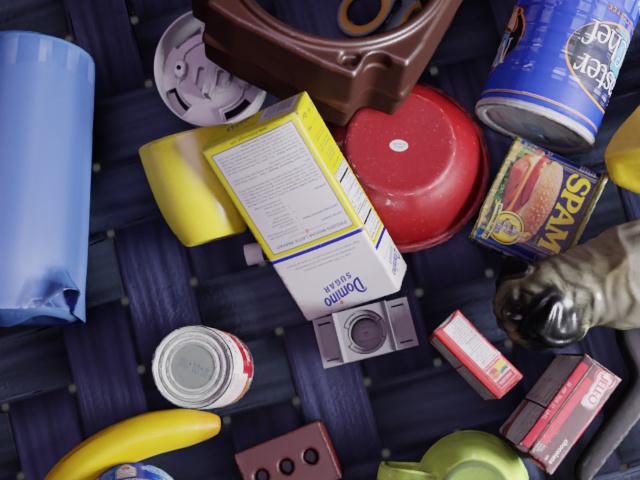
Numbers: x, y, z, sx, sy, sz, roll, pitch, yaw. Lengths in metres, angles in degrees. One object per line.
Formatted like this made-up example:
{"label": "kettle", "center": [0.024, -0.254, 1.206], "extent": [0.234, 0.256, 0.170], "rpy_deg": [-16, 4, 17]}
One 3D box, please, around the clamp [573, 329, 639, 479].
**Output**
{"label": "clamp", "center": [0.283, 0.111, 0.882], "extent": [0.164, 0.036, 0.210], "rpy_deg": [-6, 82, 4]}

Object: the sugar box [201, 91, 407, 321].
{"label": "sugar box", "center": [-0.010, -0.024, 0.872], "extent": [0.093, 0.048, 0.176], "rpy_deg": [-20, 115, 27]}

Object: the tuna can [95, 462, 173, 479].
{"label": "tuna can", "center": [-0.156, 0.230, 0.890], "extent": [0.086, 0.034, 0.086], "rpy_deg": [-3, 106, -10]}

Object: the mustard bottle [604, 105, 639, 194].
{"label": "mustard bottle", "center": [0.314, -0.118, 0.880], "extent": [0.096, 0.058, 0.191], "rpy_deg": [9, 52, 40]}

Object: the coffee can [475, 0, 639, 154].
{"label": "coffee can", "center": [0.201, -0.156, 0.892], "extent": [0.103, 0.103, 0.140], "rpy_deg": [20, 84, 7]}

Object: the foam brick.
{"label": "foam brick", "center": [-0.026, 0.188, 0.892], "extent": [0.078, 0.051, 0.053], "rpy_deg": [-24, 81, 2]}

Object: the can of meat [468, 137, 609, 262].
{"label": "can of meat", "center": [0.183, -0.026, 0.901], "extent": [0.084, 0.057, 0.102], "rpy_deg": [26, 85, 11]}

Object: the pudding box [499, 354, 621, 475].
{"label": "pudding box", "center": [0.188, 0.135, 0.849], "extent": [0.039, 0.113, 0.090], "rpy_deg": [38, 87, 4]}

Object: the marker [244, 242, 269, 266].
{"label": "marker", "center": [-0.006, 0.001, 0.932], "extent": [0.121, 0.020, 0.020], "rpy_deg": [-12, 81, 4]}

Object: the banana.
{"label": "banana", "center": [-0.179, 0.196, 0.915], "extent": [0.198, 0.037, 0.069], "rpy_deg": [-39, 109, 2]}

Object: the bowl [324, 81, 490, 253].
{"label": "bowl", "center": [0.067, -0.073, 0.906], "extent": [0.162, 0.055, 0.162], "rpy_deg": [-1, 74, 2]}

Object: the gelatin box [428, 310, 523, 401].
{"label": "gelatin box", "center": [0.125, 0.095, 0.872], "extent": [0.030, 0.089, 0.073], "rpy_deg": [-43, 81, -4]}

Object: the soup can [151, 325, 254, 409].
{"label": "soup can", "center": [-0.096, 0.106, 0.884], "extent": [0.068, 0.102, 0.068], "rpy_deg": [-1, 82, 5]}

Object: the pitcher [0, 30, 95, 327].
{"label": "pitcher", "center": [-0.266, -0.047, 0.915], "extent": [0.149, 0.145, 0.243], "rpy_deg": [4, 79, -7]}

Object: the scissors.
{"label": "scissors", "center": [0.084, -0.247, 0.959], "extent": [0.096, 0.016, 0.202], "rpy_deg": [21, 84, 8]}
